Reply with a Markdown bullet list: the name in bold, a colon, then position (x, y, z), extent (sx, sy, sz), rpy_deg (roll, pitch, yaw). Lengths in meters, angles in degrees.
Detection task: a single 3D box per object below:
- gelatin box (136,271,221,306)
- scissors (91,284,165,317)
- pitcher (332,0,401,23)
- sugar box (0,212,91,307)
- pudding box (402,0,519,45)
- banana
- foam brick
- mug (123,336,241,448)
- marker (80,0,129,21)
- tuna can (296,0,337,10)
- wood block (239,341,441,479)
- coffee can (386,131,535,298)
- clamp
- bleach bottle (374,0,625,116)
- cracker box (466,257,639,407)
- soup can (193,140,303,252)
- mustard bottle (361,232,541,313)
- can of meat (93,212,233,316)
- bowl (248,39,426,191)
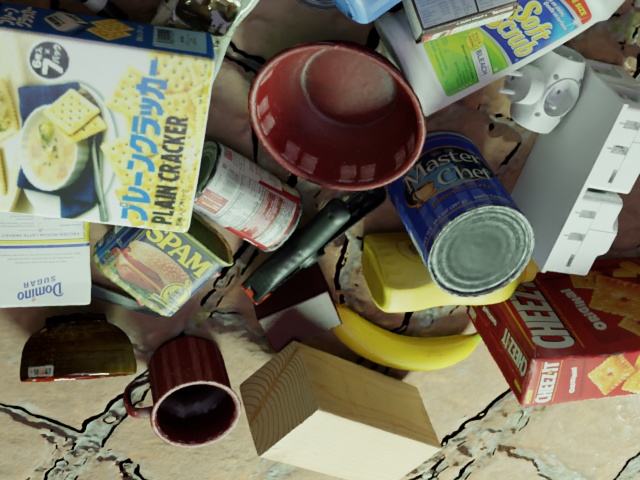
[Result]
- **gelatin box**: position (-0.150, 0.016, 1.040), extent (0.089, 0.030, 0.073), rpy_deg (-21, 126, -2)
- **scissors**: position (-0.256, 0.054, 1.045), extent (0.096, 0.016, 0.201), rpy_deg (-42, 123, 13)
- **pitcher**: position (0.101, -0.271, 0.816), extent (0.243, 0.149, 0.145), rpy_deg (-38, 122, 2)
- **sugar box**: position (-0.254, -0.025, 0.963), extent (0.093, 0.048, 0.176), rpy_deg (-1, 119, -14)
- **pudding box**: position (0.108, -0.232, 0.898), extent (0.090, 0.039, 0.113), rpy_deg (-17, 84, -3)
- **banana**: position (0.091, 0.110, 1.173), extent (0.197, 0.037, 0.070), rpy_deg (7, 106, -21)
- **foam brick**: position (-0.025, 0.069, 1.100), extent (0.078, 0.051, 0.053), rpy_deg (-23, 128, 1)
- **mug**: position (-0.146, 0.157, 1.108), extent (0.117, 0.081, 0.093), rpy_deg (-10, 126, -9)
- **marker**: position (-0.203, -0.213, 0.873), extent (0.020, 0.020, 0.121), rpy_deg (-41, 125, 14)
- **tuna can**: position (0.004, -0.239, 0.903), extent (0.086, 0.034, 0.086), rpy_deg (-7, 126, -10)
- **wood block**: position (0.024, 0.191, 1.144), extent (0.091, 0.090, 0.205), rpy_deg (-41, 137, 24)
- **coffee can**: position (0.131, -0.027, 1.020), extent (0.102, 0.140, 0.103), rpy_deg (-7, 125, -11)
- **clamp**: position (-0.007, 0.001, 1.049), extent (0.172, 0.039, 0.120), rpy_deg (-39, 169, 33)
- **bleach bottle**: position (0.181, -0.211, 0.955), extent (0.251, 0.068, 0.102), rpy_deg (-28, 127, 2)
- **cracker box**: position (0.286, 0.090, 1.131), extent (0.213, 0.164, 0.072), rpy_deg (-3, 123, -14)
- **soup can**: position (-0.075, -0.041, 0.998), extent (0.102, 0.068, 0.069), rpy_deg (30, 112, -30)
- **mustard bottle**: position (0.144, 0.027, 1.089), extent (0.191, 0.096, 0.058), rpy_deg (-3, 125, -14)
- **can of meat**: position (-0.146, 0.012, 0.986), extent (0.084, 0.057, 0.102), rpy_deg (-42, 118, 14)
- **bowl**: position (0.020, -0.122, 0.953), extent (0.162, 0.055, 0.162), rpy_deg (11, 135, 11)
